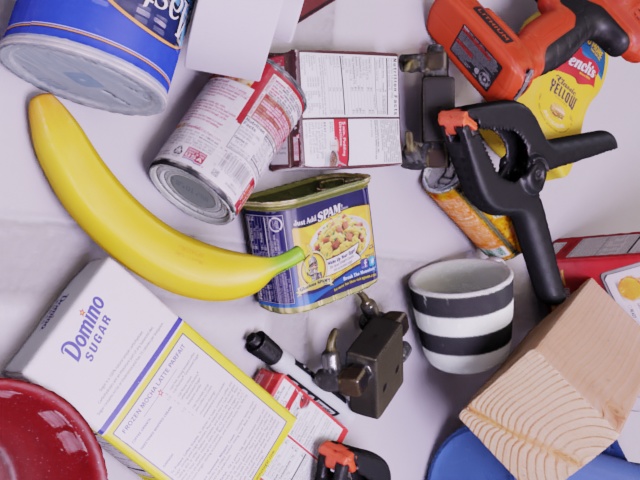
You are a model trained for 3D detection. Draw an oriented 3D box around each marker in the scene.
[{"bbox_3d":[-0.014,0.105,0.810,0.121,0.020,0.020,43,64,-34],"label":"marker"}]

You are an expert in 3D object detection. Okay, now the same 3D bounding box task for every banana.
[{"bbox_3d":[-0.109,-0.014,0.676,0.197,0.037,0.069,32,84,-9],"label":"banana"}]

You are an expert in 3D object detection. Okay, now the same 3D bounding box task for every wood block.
[{"bbox_3d":[0.205,0.116,0.888,0.091,0.090,0.205,47,28,8],"label":"wood block"}]

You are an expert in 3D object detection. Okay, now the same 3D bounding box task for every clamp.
[{"bbox_3d":[0.167,-0.044,0.879,0.209,0.036,0.164,22,81,-41],"label":"clamp"},{"bbox_3d":[0.037,0.215,0.832,0.120,0.039,0.171,-40,135,-42],"label":"clamp"}]

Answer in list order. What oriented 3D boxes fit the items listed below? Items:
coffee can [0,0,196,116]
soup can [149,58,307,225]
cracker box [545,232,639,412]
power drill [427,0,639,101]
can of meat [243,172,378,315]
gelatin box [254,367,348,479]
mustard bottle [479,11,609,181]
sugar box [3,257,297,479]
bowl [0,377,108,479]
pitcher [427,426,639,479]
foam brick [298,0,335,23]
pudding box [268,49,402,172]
[{"bbox_3d":[-0.123,-0.159,0.645,0.102,0.103,0.140,24,76,-40],"label":"coffee can"},{"bbox_3d":[-0.062,-0.069,0.727,0.068,0.069,0.102,47,63,-33],"label":"soup can"},{"bbox_3d":[0.323,0.074,0.979,0.072,0.214,0.164,-37,115,-48],"label":"cracker box"},{"bbox_3d":[0.185,-0.206,0.918,0.187,0.057,0.184,-29,71,-26],"label":"power drill"},{"bbox_3d":[-0.005,0.001,0.789,0.101,0.058,0.084,-18,106,-39],"label":"can of meat"},{"bbox_3d":[-0.028,0.149,0.792,0.089,0.030,0.073,46,64,-34],"label":"gelatin box"},{"bbox_3d":[0.217,-0.156,0.980,0.096,0.058,0.191,35,68,-23],"label":"mustard bottle"},{"bbox_3d":[-0.106,0.101,0.693,0.176,0.048,0.093,44,64,-20],"label":"sugar box"},{"bbox_3d":[-0.205,0.157,0.616,0.161,0.055,0.162,-2,93,-42],"label":"bowl"},{"bbox_3d":[0.210,0.231,0.954,0.242,0.149,0.145,25,97,-36],"label":"pitcher"},{"bbox_3d":[-0.029,-0.183,0.763,0.078,0.053,0.051,-40,117,-35],"label":"foam brick"},{"bbox_3d":[0.013,-0.099,0.814,0.113,0.039,0.090,-6,95,-44],"label":"pudding box"}]
